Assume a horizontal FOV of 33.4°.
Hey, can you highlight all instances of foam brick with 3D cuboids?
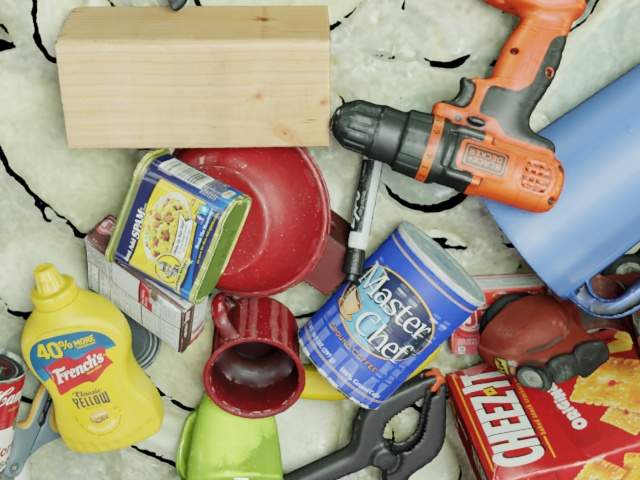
[{"bbox_3d":[-0.006,0.001,0.952,0.078,0.053,0.051,36,113,-21],"label":"foam brick"}]

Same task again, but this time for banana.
[{"bbox_3d":[0.046,0.117,1.035,0.198,0.037,0.069,-27,95,11],"label":"banana"}]

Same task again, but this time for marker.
[{"bbox_3d":[0.038,-0.024,0.921,0.020,0.020,0.121,12,85,-9],"label":"marker"}]

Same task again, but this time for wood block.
[{"bbox_3d":[-0.096,-0.131,0.850,0.206,0.091,0.090,-1,120,-1],"label":"wood block"}]

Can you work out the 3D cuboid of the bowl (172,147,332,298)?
[{"bbox_3d":[-0.075,-0.022,0.898,0.162,0.055,0.162,5,105,20],"label":"bowl"}]

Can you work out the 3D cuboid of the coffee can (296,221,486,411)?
[{"bbox_3d":[0.063,0.067,0.952,0.102,0.103,0.140,38,103,-21],"label":"coffee can"}]

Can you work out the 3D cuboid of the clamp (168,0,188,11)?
[{"bbox_3d":[-0.155,-0.261,0.801,0.120,0.039,0.171,2,115,-9],"label":"clamp"}]

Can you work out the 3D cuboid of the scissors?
[{"bbox_3d":[-0.279,0.212,1.037,0.096,0.016,0.202,9,98,-39],"label":"scissors"}]

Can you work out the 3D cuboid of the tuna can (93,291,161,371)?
[{"bbox_3d":[-0.191,0.086,1.008,0.086,0.034,0.086,-1,121,-1],"label":"tuna can"}]

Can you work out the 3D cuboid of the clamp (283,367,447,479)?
[{"bbox_3d":[0.068,0.223,1.066,0.164,0.036,0.210,38,97,-16],"label":"clamp"}]

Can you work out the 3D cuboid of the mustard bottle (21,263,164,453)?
[{"bbox_3d":[-0.214,0.103,0.962,0.096,0.058,0.191,-12,120,7],"label":"mustard bottle"}]

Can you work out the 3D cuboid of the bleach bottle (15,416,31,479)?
[{"bbox_3d":[-0.351,0.139,1.015,0.102,0.068,0.251,-12,119,-10],"label":"bleach bottle"}]

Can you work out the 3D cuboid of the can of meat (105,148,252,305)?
[{"bbox_3d":[-0.112,-0.010,0.853,0.084,0.057,0.102,28,112,11],"label":"can of meat"}]

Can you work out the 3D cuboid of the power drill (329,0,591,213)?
[{"bbox_3d":[0.117,-0.129,0.824,0.184,0.057,0.187,18,87,-2],"label":"power drill"}]

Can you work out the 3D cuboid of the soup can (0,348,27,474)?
[{"bbox_3d":[-0.307,0.155,0.962,0.068,0.068,0.102,13,107,-9],"label":"soup can"}]

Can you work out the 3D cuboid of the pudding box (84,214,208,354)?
[{"bbox_3d":[-0.152,0.039,0.934,0.113,0.039,0.090,36,151,11],"label":"pudding box"}]

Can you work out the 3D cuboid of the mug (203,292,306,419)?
[{"bbox_3d":[-0.066,0.097,0.990,0.093,0.081,0.117,-28,117,14],"label":"mug"}]

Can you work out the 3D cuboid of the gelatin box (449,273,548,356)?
[{"bbox_3d":[0.168,0.070,1.011,0.089,0.030,0.073,-3,120,-1],"label":"gelatin box"}]

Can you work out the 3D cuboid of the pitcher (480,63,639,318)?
[{"bbox_3d":[0.262,-0.061,0.877,0.243,0.145,0.149,-37,117,15],"label":"pitcher"}]

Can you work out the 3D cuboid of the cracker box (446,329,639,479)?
[{"bbox_3d":[0.239,0.163,0.977,0.213,0.164,0.072,-15,120,-1],"label":"cracker box"}]
